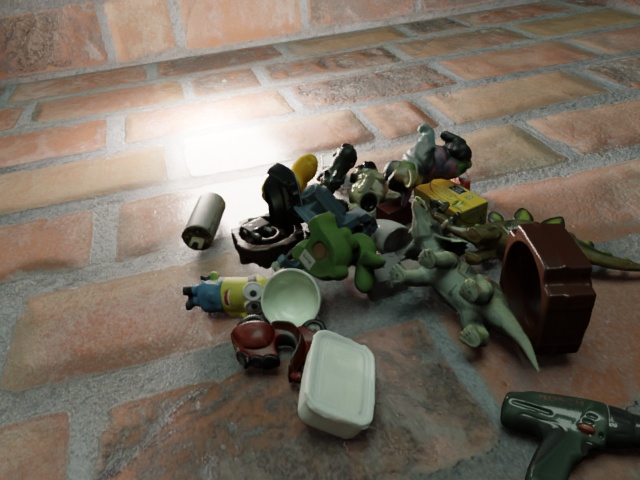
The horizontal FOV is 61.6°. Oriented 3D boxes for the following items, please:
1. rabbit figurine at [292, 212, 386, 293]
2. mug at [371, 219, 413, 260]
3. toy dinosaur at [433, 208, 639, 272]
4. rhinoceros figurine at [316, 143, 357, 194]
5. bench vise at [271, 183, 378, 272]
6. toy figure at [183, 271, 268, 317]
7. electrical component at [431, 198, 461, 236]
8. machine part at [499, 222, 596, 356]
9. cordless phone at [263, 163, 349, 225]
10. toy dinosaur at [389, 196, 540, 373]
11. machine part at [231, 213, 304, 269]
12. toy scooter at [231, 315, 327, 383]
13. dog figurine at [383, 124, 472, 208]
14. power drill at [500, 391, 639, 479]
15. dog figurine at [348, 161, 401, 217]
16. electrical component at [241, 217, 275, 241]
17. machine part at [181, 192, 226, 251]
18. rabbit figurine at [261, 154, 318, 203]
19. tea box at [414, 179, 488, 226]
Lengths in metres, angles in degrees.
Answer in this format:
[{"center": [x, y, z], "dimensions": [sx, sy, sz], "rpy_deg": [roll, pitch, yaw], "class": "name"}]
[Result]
[{"center": [0.061, 0.022, 1.076], "dimensions": [0.170, 0.121, 0.159], "rpy_deg": [-7, 38, -47], "class": "rabbit figurine"}, {"center": [0.165, -0.011, 1.238], "dimensions": [0.109, 0.080, 0.107], "rpy_deg": [-9, 26, -25], "class": "mug"}, {"center": [0.469, 0.011, 1.132], "dimensions": [0.472, 0.104, 0.198], "rpy_deg": [20, 35, 18], "class": "toy dinosaur"}, {"center": [0.040, -0.169, 1.445], "dimensions": [0.190, 0.073, 0.112], "rpy_deg": [-57, 11, -10], "class": "rhinoceros figurine"}, {"center": [0.001, 0.000, 1.190], "dimensions": [0.240, 0.223, 0.129], "rpy_deg": [-42, 33, 2], "class": "bench vise"}, {"center": [-0.186, 0.109, 1.109], "dimensions": [0.180, 0.082, 0.089], "rpy_deg": [-2, 36, 11], "class": "toy figure"}, {"center": [0.279, -0.049, 1.263], "dimensions": [0.078, 0.102, 0.045], "rpy_deg": [27, 48, 6], "class": "electrical component"}, {"center": [0.395, 0.085, 0.948], "dimensions": [0.087, 0.200, 0.201], "rpy_deg": [-1, 34, 1], "class": "machine part"}, {"center": [-0.029, -0.102, 1.240], "dimensions": [0.184, 0.146, 0.089], "rpy_deg": [2, 41, 13], "class": "cordless phone"}, {"center": [0.280, 0.093, 1.026], "dimensions": [0.192, 0.131, 0.405], "rpy_deg": [-6, 46, -45], "class": "toy dinosaur"}, {"center": [-0.124, -0.003, 1.284], "dimensions": [0.179, 0.055, 0.179], "rpy_deg": [-4, 33, 2], "class": "machine part"}, {"center": [-0.076, 0.200, 0.968], "dimensions": [0.184, 0.075, 0.135], "rpy_deg": [0, 38, 3], "class": "toy scooter"}, {"center": [0.259, -0.165, 1.300], "dimensions": [0.192, 0.108, 0.219], "rpy_deg": [23, 53, 8], "class": "dog figurine"}, {"center": [0.362, 0.302, 0.747], "dimensions": [0.232, 0.085, 0.207], "rpy_deg": [11, 42, 26], "class": "power drill"}, {"center": [0.111, -0.135, 1.424], "dimensions": [0.172, 0.121, 0.191], "rpy_deg": [-18, 22, -23], "class": "dog figurine"}, {"center": [-0.150, -0.027, 1.253], "dimensions": [0.063, 0.021, 0.094], "rpy_deg": [-27, 38, -30], "class": "electrical component"}, {"center": [-0.292, -0.050, 1.359], "dimensions": [0.079, 0.079, 0.243], "rpy_deg": [-3, 35, 5], "class": "machine part"}, {"center": [-0.063, -0.145, 1.406], "dimensions": [0.122, 0.162, 0.173], "rpy_deg": [34, 82, 3], "class": "rabbit figurine"}, {"center": [0.320, -0.088, 1.333], "dimensions": [0.098, 0.068, 0.170], "rpy_deg": [-23, 37, -22], "class": "tea box"}]
